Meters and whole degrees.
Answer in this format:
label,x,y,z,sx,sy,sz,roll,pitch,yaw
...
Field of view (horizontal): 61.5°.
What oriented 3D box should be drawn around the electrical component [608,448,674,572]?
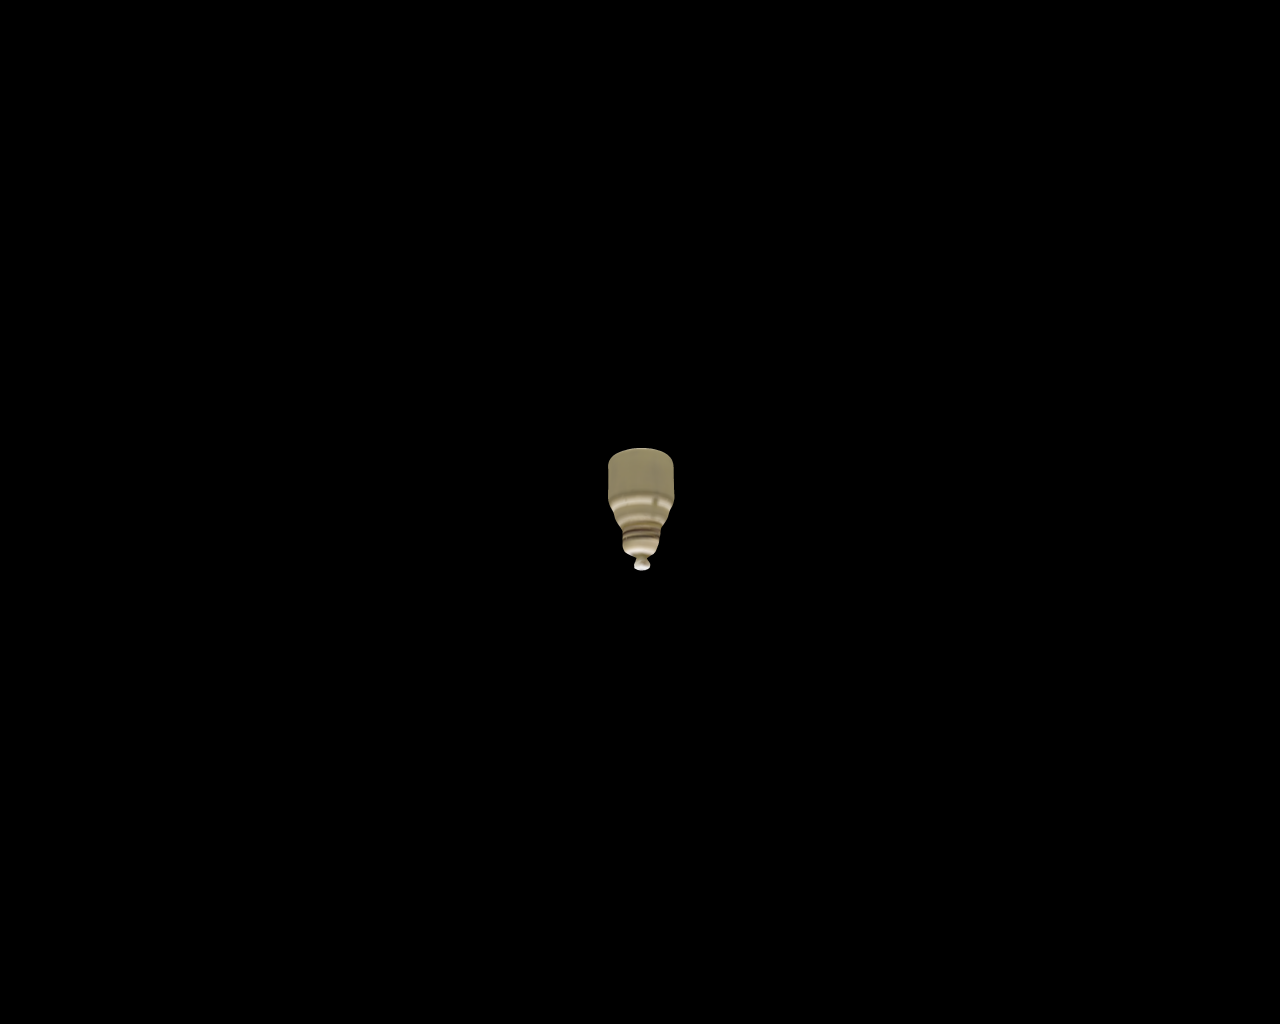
label,x,y,z,sx,sy,sz,roll,pitch,yaw
electrical component,0.001,-0.003,0.650,0.040,0.078,0.040,0,-19,0
